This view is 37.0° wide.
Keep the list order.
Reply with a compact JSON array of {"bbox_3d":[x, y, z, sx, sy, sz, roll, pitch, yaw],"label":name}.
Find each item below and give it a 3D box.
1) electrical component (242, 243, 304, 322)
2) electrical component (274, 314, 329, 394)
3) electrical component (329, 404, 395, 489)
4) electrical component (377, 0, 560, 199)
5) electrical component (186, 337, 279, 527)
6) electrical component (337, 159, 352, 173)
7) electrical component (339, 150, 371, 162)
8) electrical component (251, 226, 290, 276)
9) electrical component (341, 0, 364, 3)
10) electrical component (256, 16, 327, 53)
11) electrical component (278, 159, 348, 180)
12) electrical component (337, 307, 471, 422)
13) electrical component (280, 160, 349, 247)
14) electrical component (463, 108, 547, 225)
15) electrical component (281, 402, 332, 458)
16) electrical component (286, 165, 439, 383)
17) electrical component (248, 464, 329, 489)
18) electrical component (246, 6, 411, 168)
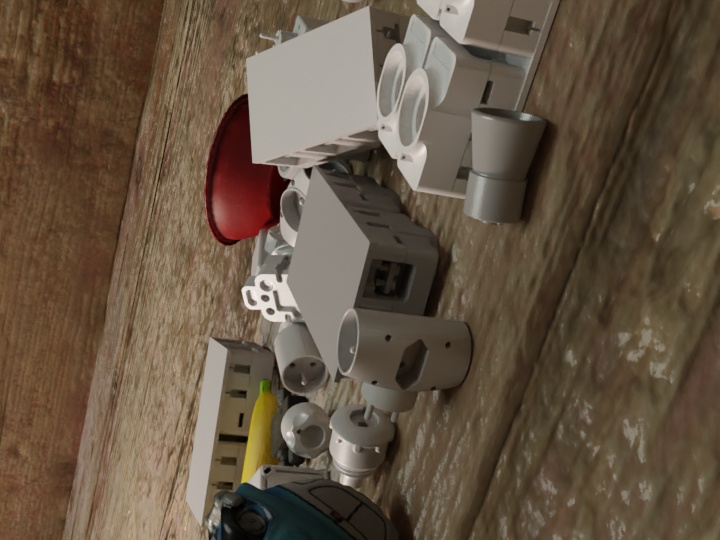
[{"bbox_3d":[-0.063,0.010,0.997,0.057,0.078,0.058,-69,-26,-52],"label":"electrical component"},{"bbox_3d":[-0.057,0.073,0.992,0.081,0.043,0.043,-111,34,-57],"label":"electrical component"},{"bbox_3d":[-0.002,0.134,0.801,0.048,0.048,0.062,-111,28,-57],"label":"electrical component"},{"bbox_3d":[0.067,-0.150,0.687,0.105,0.060,0.186,-115,37,-59],"label":"electrical component"},{"bbox_3d":[-0.138,0.174,1.167,0.105,0.060,0.186,-168,86,-72],"label":"electrical component"},{"bbox_3d":[-0.035,-0.071,0.996,0.078,0.040,0.040,116,155,-43],"label":"electrical component"},{"bbox_3d":[-0.012,-0.144,0.940,0.056,0.050,0.089,-137,58,-68],"label":"electrical component"},{"bbox_3d":[-0.077,-0.019,1.069,0.083,0.047,0.075,-96,21,-61],"label":"electrical component"},{"bbox_3d":[-0.002,-0.276,0.966,0.047,0.055,0.055,151,125,-64],"label":"electrical component"},{"bbox_3d":[-0.068,-0.224,1.101,0.047,0.077,0.065,-115,37,-59],"label":"electrical component"},{"bbox_3d":[-0.050,-0.135,1.034,0.108,0.060,0.108,-172,90,-72],"label":"electrical component"},{"bbox_3d":[0.023,0.066,0.699,0.043,0.077,0.079,-115,37,-59],"label":"electrical component"},{"bbox_3d":[-0.029,-0.046,0.942,0.079,0.044,0.077,47,137,22],"label":"electrical component"},{"bbox_3d":[0.083,-0.060,0.635,0.044,0.044,0.065,-130,46,-66],"label":"electrical component"},{"bbox_3d":[-0.048,0.136,0.939,0.062,0.043,0.043,-145,65,-71],"label":"electrical component"},{"bbox_3d":[0.000,0.000,0.826,0.186,0.060,0.105,-123,45,-64],"label":"electrical component"},{"bbox_3d":[-0.063,0.222,0.918,0.061,0.062,0.096,126,147,-55],"label":"electrical component"},{"bbox_3d":[-0.018,-0.138,0.847,0.150,0.062,0.089,-10,82,47],"label":"electrical component"}]
